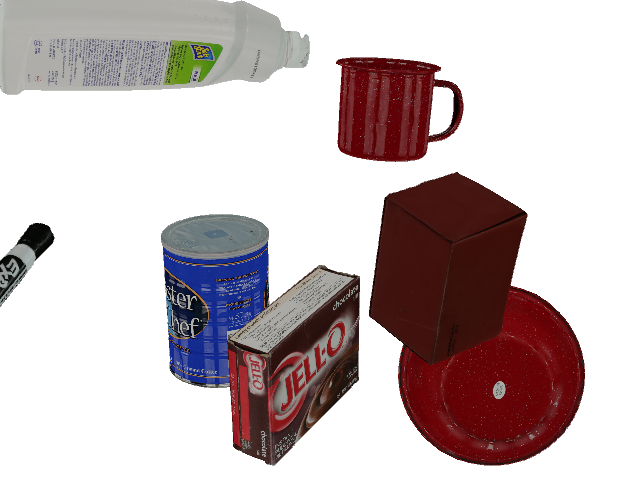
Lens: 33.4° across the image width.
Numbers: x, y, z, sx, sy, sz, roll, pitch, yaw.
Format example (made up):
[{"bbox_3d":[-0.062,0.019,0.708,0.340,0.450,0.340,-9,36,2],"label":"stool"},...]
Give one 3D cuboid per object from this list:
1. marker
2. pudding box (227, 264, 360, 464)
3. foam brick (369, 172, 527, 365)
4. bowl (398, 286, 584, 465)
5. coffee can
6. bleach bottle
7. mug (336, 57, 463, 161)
[{"bbox_3d":[-0.198,0.026,0.658,0.020,0.020,0.121,0,34,19],"label":"marker"},{"bbox_3d":[-0.016,0.081,0.717,0.039,0.090,0.113,17,35,26],"label":"pudding box"},{"bbox_3d":[0.063,0.014,0.544,0.052,0.078,0.051,-19,41,-33],"label":"foam brick"},{"bbox_3d":[0.147,0.120,0.904,0.162,0.162,0.055,0,5,4],"label":"bowl"},{"bbox_3d":[-0.099,0.057,1.037,0.103,0.140,0.103,0,21,0],"label":"coffee can"},{"bbox_3d":[-0.136,-0.162,0.887,0.250,0.068,0.103,2,-27,-15],"label":"bleach bottle"},{"bbox_3d":[0.070,-0.117,0.955,0.117,0.081,0.093,1,16,-7],"label":"mug"}]
